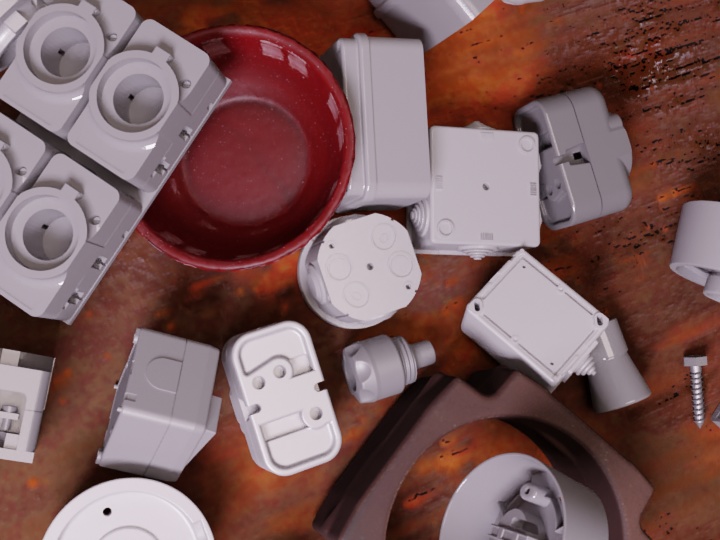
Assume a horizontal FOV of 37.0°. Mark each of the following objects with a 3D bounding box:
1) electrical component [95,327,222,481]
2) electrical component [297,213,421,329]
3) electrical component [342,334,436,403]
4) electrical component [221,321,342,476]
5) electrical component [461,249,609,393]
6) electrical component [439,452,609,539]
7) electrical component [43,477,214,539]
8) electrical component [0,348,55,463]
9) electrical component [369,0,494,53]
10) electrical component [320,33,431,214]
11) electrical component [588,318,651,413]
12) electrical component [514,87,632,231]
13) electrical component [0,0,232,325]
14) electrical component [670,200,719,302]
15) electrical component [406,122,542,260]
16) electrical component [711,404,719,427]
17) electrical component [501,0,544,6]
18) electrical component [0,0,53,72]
[{"bbox_3d":[-0.126,0.091,0.682,0.061,0.096,0.061,16,51,-14],"label":"electrical component"},{"bbox_3d":[0.000,0.000,0.745,0.080,0.051,0.080,2,84,-16],"label":"electrical component"},{"bbox_3d":[0.022,0.065,0.749,0.062,0.043,0.043,-15,89,-18],"label":"electrical component"},{"bbox_3d":[-0.054,0.084,0.717,0.054,0.059,0.095,-17,90,-17],"label":"electrical component"},{"bbox_3d":[0.127,0.044,0.760,0.096,0.061,0.061,41,74,14],"label":"electrical component"},{"bbox_3d":[0.100,0.164,0.649,0.064,0.099,0.099,24,79,-19],"label":"electrical component"},{"bbox_3d":[-0.149,0.183,0.680,0.108,0.060,0.108,2,85,-16],"label":"electrical component"},{"bbox_3d":[-0.265,0.070,0.642,0.150,0.089,0.061,12,82,-15],"label":"electrical component"},{"bbox_3d":[0.062,-0.203,0.750,0.078,0.113,0.057,-44,100,-15],"label":"electrical component"},{"bbox_3d":[0.006,-0.099,0.743,0.057,0.078,0.113,-1,85,-19],"label":"electrical component"},{"bbox_3d":[0.184,0.068,0.798,0.044,0.044,0.065,-18,85,-17],"label":"electrical component"},{"bbox_3d":[0.161,-0.084,0.798,0.059,0.054,0.095,-17,90,-17],"label":"electrical component"},{"bbox_3d":[-0.179,-0.074,0.662,0.105,0.060,0.186,33,88,8],"label":"electrical component"},{"bbox_3d":[0.285,-0.005,0.801,0.108,0.108,0.060,21,86,-13],"label":"electrical component"},{"bbox_3d":[0.082,-0.057,0.776,0.100,0.048,0.099,2,85,-16],"label":"electrical component"},{"bbox_3d":[0.358,0.055,0.815,0.060,0.105,0.186,40,76,-9],"label":"electrical component"},{"bbox_3d":[0.136,-0.220,0.814,0.061,0.035,0.035,-11,88,-19],"label":"electrical component"},{"bbox_3d":[-0.203,-0.201,0.685,0.062,0.089,0.150,43,75,-8],"label":"electrical component"}]
